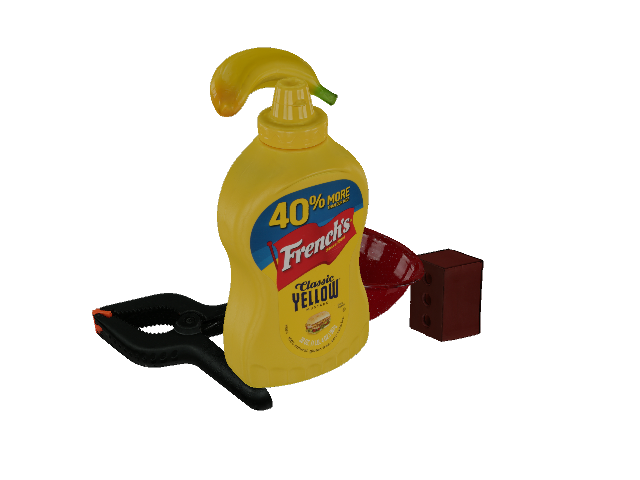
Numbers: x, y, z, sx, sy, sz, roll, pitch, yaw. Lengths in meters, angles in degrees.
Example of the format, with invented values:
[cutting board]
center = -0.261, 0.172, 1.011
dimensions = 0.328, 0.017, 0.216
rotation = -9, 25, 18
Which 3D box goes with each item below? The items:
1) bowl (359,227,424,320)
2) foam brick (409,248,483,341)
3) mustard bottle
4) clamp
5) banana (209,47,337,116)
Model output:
[bowl]
center = 0.002, 0.029, 0.883
dimensions = 0.162, 0.055, 0.162
rotation = 11, 18, -4
[foam brick]
center = 0.123, 0.053, 1.049
dimensions = 0.051, 0.078, 0.053
rotation = -11, 19, -33
[mustard bottle]
center = -0.015, -0.007, 0.652
dimensions = 0.096, 0.192, 0.058
rotation = -16, 33, -26
[clamp]
center = -0.121, 0.096, 1.027
dimensions = 0.210, 0.036, 0.164
rotation = 2, 36, 6
[banana]
center = -0.051, -0.147, 0.966
dimensions = 0.070, 0.037, 0.197
rotation = 37, 26, 19
